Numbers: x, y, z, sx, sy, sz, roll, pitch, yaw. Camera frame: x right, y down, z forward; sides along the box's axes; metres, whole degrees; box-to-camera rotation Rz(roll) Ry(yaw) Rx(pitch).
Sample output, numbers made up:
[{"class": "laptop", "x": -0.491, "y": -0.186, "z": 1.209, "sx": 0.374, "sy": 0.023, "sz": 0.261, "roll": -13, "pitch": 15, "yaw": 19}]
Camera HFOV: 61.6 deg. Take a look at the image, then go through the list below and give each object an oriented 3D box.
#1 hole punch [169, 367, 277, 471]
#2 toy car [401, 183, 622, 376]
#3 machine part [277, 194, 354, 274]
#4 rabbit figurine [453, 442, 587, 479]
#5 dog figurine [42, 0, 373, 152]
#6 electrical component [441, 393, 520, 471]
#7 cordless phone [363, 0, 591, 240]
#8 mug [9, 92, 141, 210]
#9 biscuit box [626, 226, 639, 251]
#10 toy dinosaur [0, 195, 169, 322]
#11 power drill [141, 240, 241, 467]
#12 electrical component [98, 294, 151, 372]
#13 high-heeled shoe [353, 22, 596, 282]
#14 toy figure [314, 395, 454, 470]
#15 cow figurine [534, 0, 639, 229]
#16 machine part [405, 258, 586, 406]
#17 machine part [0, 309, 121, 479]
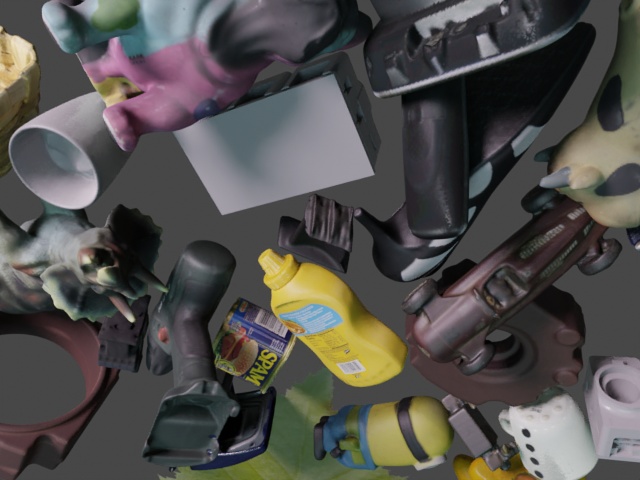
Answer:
[{"class": "hole punch", "x": -0.122, "y": 0.232, "z": 0.695, "sx": 0.092, "sy": 0.142, "sz": 0.116, "roll": 38, "pitch": 115, "yaw": -19}, {"class": "toy car", "x": 0.164, "y": 0.032, "z": 0.461, "sx": 0.202, "sy": 0.053, "sz": 0.089, "roll": -41, "pitch": 87, "yaw": 10}, {"class": "machine part", "x": -0.001, "y": -0.002, "z": 0.505, "sx": 0.084, "sy": 0.039, "sz": 0.139, "roll": 31, "pitch": 164, "yaw": -3}, {"class": "rabbit figurine", "x": 0.249, "y": 0.336, "z": 0.683, "sx": 0.163, "sy": 0.122, "sz": 0.173, "roll": -2, "pitch": 144, "yaw": 20}, {"class": "dog figurine", "x": -0.074, "y": -0.160, "z": 0.404, "sx": 0.219, "sy": 0.192, "sz": 0.108, "roll": -24, "pitch": 120, "yaw": -10}, {"class": "electrical component", "x": 0.186, "y": 0.216, "z": 0.621, "sx": 0.045, "sy": 0.102, "sz": 0.078, "roll": -42, "pitch": 151, "yaw": 15}, {"class": "cordless phone", "x": 0.096, "y": -0.092, "z": 0.340, "sx": 0.147, "sy": 0.088, "sz": 0.184, "roll": -2, "pitch": 92, "yaw": 49}, {"class": "mug", "x": -0.216, "y": -0.084, "z": 0.490, "sx": 0.110, "sy": 0.107, "sz": 0.080, "roll": -27, "pitch": 115, "yaw": 35}, {"class": "biscuit box", "x": 0.321, "y": -0.062, "z": 0.387, "sx": 0.059, "sy": 0.063, "sz": 0.202, "roll": 28, "pitch": 129, "yaw": -7}, {"class": "toy dinosaur", "x": -0.333, "y": 0.028, "z": 0.609, "sx": 0.405, "sy": 0.131, "sz": 0.192, "roll": -15, "pitch": 121, "yaw": 32}, {"class": "power drill", "x": -0.145, "y": 0.131, "z": 0.580, "sx": 0.086, "sy": 0.207, "sz": 0.232, "roll": 17, "pitch": 120, "yaw": -20}, {"class": "electrical component", "x": -0.244, "y": 0.122, "z": 0.673, "sx": 0.048, "sy": 0.075, "sz": 0.119, "roll": 14, "pitch": 141, "yaw": -12}, {"class": "high-heeled shoe", "x": 0.136, "y": -0.052, "z": 0.453, "sx": 0.249, "sy": 0.086, "sz": 0.145, "roll": -38, "pitch": 140, "yaw": 20}, {"class": "toy figure", "x": 0.078, "y": 0.243, "z": 0.676, "sx": 0.180, "sy": 0.082, "sz": 0.089, "roll": -7, "pitch": 126, "yaw": 23}, {"class": "cow figurine", "x": 0.228, "y": -0.094, "z": 0.373, "sx": 0.127, "sy": 0.085, "sz": 0.194, "roll": 7, "pitch": 124, "yaw": 13}, {"class": "machine part", "x": 0.177, "y": 0.101, "z": 0.556, "sx": 0.179, "sy": 0.056, "sz": 0.179, "roll": 9, "pitch": 128, "yaw": 11}, {"class": "machine part", "x": -0.366, "y": 0.165, "z": 0.659, "sx": 0.201, "sy": 0.201, "sz": 0.087, "roll": 32, "pitch": 126, "yaw": -8}]
